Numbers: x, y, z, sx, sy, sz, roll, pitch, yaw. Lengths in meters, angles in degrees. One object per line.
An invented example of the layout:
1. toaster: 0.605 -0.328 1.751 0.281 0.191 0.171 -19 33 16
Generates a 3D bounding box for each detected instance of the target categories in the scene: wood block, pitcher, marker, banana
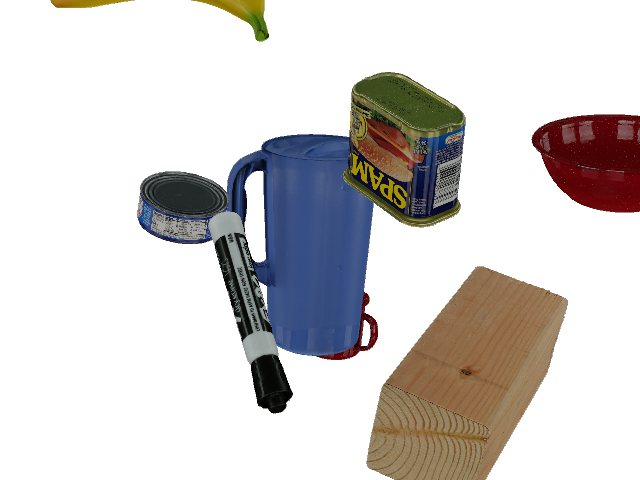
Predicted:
1. wood block: 0.127 0.116 0.896 0.091 0.090 0.205 21 34 20
2. pitcher: -0.014 0.004 1.223 0.149 0.243 0.144 10 19 23
3. marker: -0.038 0.037 0.574 0.020 0.121 0.020 -14 -32 -9
4. banana: -0.127 -0.210 0.884 0.198 0.069 0.037 11 -41 16

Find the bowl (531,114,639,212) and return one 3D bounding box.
1. bowl: 0.276 -0.068 0.987 0.162 0.055 0.162 -2 24 1

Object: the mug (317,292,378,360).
1. mug: 0.029 0.117 1.485 0.117 0.081 0.093 16 23 29

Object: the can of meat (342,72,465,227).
1. can of meat: 0.065 -0.073 0.830 0.057 0.084 0.102 -22 42 -30

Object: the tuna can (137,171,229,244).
1. tuna can: -0.132 -0.032 1.027 0.086 0.034 0.086 10 29 -6
